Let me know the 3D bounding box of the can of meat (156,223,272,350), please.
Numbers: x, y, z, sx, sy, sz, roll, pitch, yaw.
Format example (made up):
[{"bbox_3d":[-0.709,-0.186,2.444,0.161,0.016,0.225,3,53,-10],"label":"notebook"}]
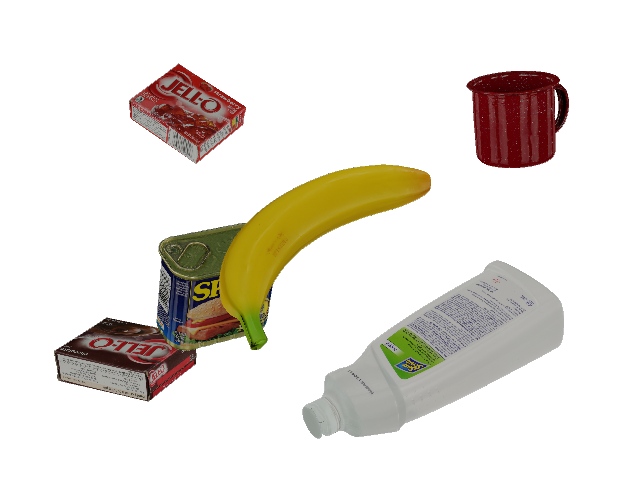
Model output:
[{"bbox_3d":[-0.089,0.040,0.914,0.101,0.084,0.057,-12,41,-28],"label":"can of meat"}]

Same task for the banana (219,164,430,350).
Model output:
[{"bbox_3d":[-0.006,-0.005,0.710,0.197,0.069,0.037,-43,-10,-33],"label":"banana"}]

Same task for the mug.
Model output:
[{"bbox_3d":[0.209,-0.127,1.102,0.117,0.081,0.093,-19,24,-28],"label":"mug"}]

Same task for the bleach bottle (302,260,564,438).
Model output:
[{"bbox_3d":[0.091,0.103,0.938,0.250,0.068,0.103,-23,34,-26],"label":"bleach bottle"}]

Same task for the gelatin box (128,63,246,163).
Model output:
[{"bbox_3d":[-0.130,-0.125,1.040,0.089,0.030,0.073,35,54,16],"label":"gelatin box"}]

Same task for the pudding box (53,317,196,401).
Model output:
[{"bbox_3d":[-0.195,0.118,1.073,0.114,0.039,0.089,6,20,24],"label":"pudding box"}]
